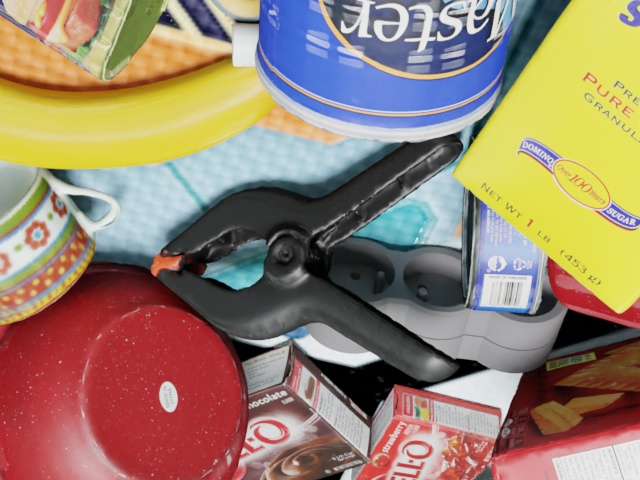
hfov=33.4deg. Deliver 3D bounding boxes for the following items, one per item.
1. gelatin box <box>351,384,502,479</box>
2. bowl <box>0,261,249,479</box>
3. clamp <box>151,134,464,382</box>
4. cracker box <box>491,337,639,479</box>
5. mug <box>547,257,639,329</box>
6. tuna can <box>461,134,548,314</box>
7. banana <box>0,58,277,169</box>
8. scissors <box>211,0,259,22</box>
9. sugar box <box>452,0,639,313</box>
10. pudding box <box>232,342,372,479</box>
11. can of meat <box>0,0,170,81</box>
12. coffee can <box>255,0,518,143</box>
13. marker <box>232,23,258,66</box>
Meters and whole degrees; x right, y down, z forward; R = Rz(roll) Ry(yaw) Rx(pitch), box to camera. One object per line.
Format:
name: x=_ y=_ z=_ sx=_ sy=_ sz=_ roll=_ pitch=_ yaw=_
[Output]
gelatin box: x=0.066 y=0.137 z=0.685 sx=0.073 sy=0.030 sz=0.089 roll=16 pitch=132 yaw=-10
bowl: x=-0.093 y=0.084 z=0.553 sx=0.162 sy=0.162 sz=0.055 roll=34 pitch=148 yaw=-25
clamp: x=-0.004 y=0.001 z=0.534 sx=0.172 sy=0.120 sz=0.039 roll=6 pitch=163 yaw=25
cracker box: x=0.203 y=0.085 z=0.534 sx=0.214 sy=0.164 sz=0.072 roll=-18 pitch=94 yaw=20
mug: x=0.155 y=-0.005 z=0.489 sx=0.082 sy=0.093 sz=0.117 roll=15 pitch=153 yaw=36
tuna can: x=0.087 y=-0.008 z=0.509 sx=0.034 sy=0.086 sz=0.086 roll=2 pitch=133 yaw=4
banana: x=-0.108 y=-0.064 z=0.505 sx=0.198 sy=0.037 sz=0.070 roll=4 pitch=134 yaw=0
scissors: x=-0.024 y=-0.163 z=0.418 sx=0.096 sy=0.016 sz=0.202 roll=28 pitch=130 yaw=-19
sugar box: x=0.129 y=-0.060 z=0.387 sx=0.093 sy=0.048 sz=0.176 roll=40 pitch=138 yaw=10
pudding box: x=-0.037 y=0.118 z=0.669 sx=0.114 sy=0.039 sz=0.090 roll=-26 pitch=127 yaw=26
can of meat: x=-0.097 y=-0.124 z=0.417 sx=0.084 sy=0.057 sz=0.102 roll=33 pitch=130 yaw=0
coffee can: x=0.029 y=-0.122 z=0.394 sx=0.103 sy=0.102 sz=0.140 roll=5 pitch=133 yaw=0
marker: x=0.021 y=-0.087 z=0.476 sx=0.121 sy=0.020 sz=0.020 roll=-1 pitch=134 yaw=-5
